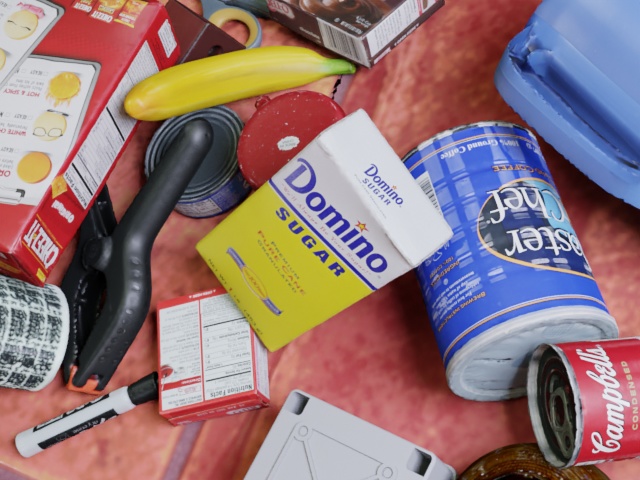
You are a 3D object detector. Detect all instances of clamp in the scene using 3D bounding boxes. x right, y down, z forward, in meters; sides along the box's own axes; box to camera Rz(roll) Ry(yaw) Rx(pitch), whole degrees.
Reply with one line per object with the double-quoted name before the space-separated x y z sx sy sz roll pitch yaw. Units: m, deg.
"clamp" -0.159 0.007 0.793 0.165 0.036 0.210 9 83 47

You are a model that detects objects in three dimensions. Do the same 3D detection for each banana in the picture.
"banana" -0.069 -0.119 0.785 0.070 0.197 0.037 -1 105 54

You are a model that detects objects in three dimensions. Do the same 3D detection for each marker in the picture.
"marker" -0.162 0.124 0.763 0.121 0.020 0.020 -25 58 10

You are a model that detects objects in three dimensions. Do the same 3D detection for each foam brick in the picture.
"foam brick" -0.109 -0.141 0.844 0.051 0.052 0.078 40 100 32

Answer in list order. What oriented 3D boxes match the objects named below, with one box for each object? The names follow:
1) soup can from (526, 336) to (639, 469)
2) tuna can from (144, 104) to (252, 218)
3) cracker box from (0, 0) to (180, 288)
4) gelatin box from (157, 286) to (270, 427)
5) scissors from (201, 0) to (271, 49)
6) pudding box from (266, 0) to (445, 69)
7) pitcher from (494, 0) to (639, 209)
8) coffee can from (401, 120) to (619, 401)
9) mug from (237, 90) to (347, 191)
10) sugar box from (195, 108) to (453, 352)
"soup can" 0.174 0.086 0.586 0.102 0.068 0.068 -4 60 -10
"tuna can" -0.089 -0.060 0.816 0.086 0.033 0.086 -10 61 19
"cracker box" -0.221 -0.091 0.765 0.164 0.072 0.213 19 68 17
"gelatin box" -0.074 0.079 0.742 0.073 0.030 0.089 -15 60 15
"scissors" -0.108 -0.202 0.907 0.202 0.016 0.096 12 71 28
"pudding box" 0.025 -0.188 0.819 0.114 0.039 0.090 35 69 31
"pitcher" 0.224 -0.057 0.619 0.149 0.145 0.243 -40 59 5
"coffee can" 0.108 0.013 0.652 0.103 0.102 0.140 -22 58 12
"mug" -0.012 -0.060 0.754 0.093 0.081 0.117 -35 57 4
"sugar box" -0.005 0.001 0.662 0.048 0.177 0.093 -36 89 -35
